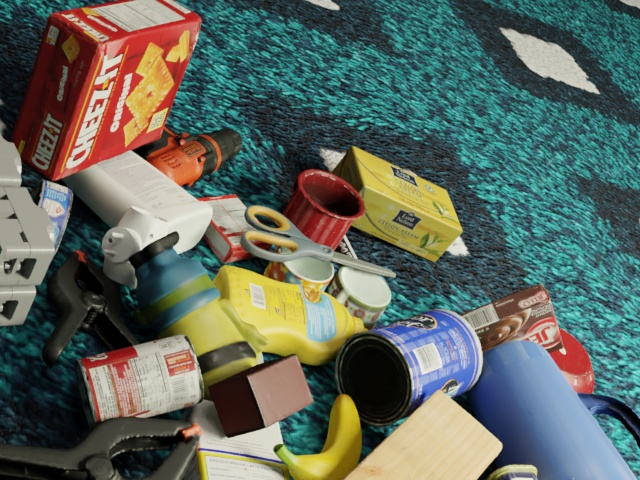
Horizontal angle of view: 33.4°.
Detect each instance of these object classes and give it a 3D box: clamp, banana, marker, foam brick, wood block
[{"bbox_3d":[-0.184,0.209,0.879,0.209,0.036,0.165,-12,54,-33],"label":"clamp"},{"bbox_3d":[0.012,0.203,1.044,0.069,0.037,0.197,70,18,1],"label":"banana"},{"bbox_3d":[0.030,0.008,1.375,0.020,0.020,0.121,8,38,-32],"label":"marker"},{"bbox_3d":[-0.218,0.078,1.053,0.120,0.039,0.171,29,27,-31],"label":"clamp"},{"bbox_3d":[-0.054,0.143,0.989,0.078,0.053,0.051,-18,87,-54],"label":"foam brick"},{"bbox_3d":[0.084,0.241,1.032,0.090,0.091,0.205,40,33,14],"label":"wood block"}]

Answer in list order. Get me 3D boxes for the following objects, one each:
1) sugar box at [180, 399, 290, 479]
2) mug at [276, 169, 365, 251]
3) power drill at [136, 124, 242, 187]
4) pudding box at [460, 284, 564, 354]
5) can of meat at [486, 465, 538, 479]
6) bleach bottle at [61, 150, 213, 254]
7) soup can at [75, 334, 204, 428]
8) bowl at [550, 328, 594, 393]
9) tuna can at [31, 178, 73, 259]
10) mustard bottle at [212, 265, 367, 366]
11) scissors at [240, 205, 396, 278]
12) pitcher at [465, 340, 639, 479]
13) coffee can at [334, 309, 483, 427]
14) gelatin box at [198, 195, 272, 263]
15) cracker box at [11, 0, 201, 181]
[{"bbox_3d":[-0.073,0.227,0.963,0.093,0.048,0.176,16,31,-24],"label":"sugar box"},{"bbox_3d":[-0.008,-0.037,1.345,0.093,0.082,0.117,4,41,-36],"label":"mug"},{"bbox_3d":[-0.206,-0.146,1.352,0.188,0.057,0.184,38,33,11],"label":"power drill"},{"bbox_3d":[0.230,0.111,1.286,0.039,0.113,0.090,-103,170,-50],"label":"pudding box"},{"bbox_3d":[0.187,0.285,1.049,0.057,0.102,0.084,9,40,-31],"label":"can of meat"},{"bbox_3d":[-0.246,-0.080,1.225,0.251,0.068,0.102,40,31,18],"label":"bleach bottle"},{"bbox_3d":[-0.164,0.129,0.966,0.102,0.068,0.068,-13,49,-19],"label":"soup can"},{"bbox_3d":[0.291,0.156,1.357,0.162,0.055,0.162,22,34,-16],"label":"bowl"},{"bbox_3d":[-0.281,-0.017,1.084,0.033,0.086,0.086,19,34,-22],"label":"tuna can"},{"bbox_3d":[-0.026,0.091,1.176,0.191,0.058,0.096,15,39,-25],"label":"mustard bottle"},{"bbox_3d":[-0.008,0.002,1.251,0.201,0.016,0.096,7,40,-33],"label":"scissors"},{"bbox_3d":[0.259,0.223,1.162,0.149,0.145,0.243,13,34,-29],"label":"pitcher"},{"bbox_3d":[0.099,0.138,1.170,0.140,0.103,0.103,-11,51,-50],"label":"coffee can"},{"bbox_3d":[-0.108,-0.014,1.279,0.073,0.030,0.089,-10,51,-48],"label":"gelatin box"},{"bbox_3d":[-0.225,-0.168,1.149,0.072,0.164,0.213,31,27,11],"label":"cracker box"}]
